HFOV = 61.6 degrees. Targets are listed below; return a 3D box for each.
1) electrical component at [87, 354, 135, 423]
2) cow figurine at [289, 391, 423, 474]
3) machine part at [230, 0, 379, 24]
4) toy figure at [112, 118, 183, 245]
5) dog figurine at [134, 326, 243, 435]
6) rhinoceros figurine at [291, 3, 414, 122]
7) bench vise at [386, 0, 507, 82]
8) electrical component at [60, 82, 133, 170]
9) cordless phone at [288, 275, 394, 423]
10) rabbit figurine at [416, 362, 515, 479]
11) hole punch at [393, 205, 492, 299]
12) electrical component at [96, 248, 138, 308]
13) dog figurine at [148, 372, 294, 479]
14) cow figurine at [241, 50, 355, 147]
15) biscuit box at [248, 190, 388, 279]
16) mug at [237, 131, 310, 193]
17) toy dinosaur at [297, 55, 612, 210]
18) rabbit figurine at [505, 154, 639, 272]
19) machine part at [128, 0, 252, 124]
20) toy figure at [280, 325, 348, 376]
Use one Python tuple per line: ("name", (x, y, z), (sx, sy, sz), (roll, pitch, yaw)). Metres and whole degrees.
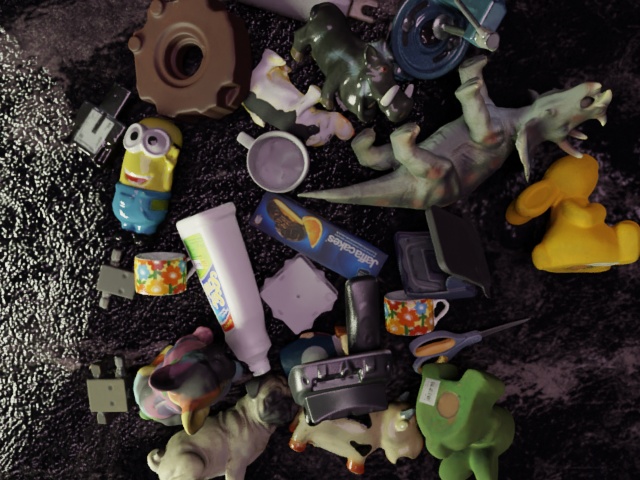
("electrical component", (-0.316, 0.222, 0.811), (0.078, 0.045, 0.102), (-9, 96, 8))
("cow figurine", (0.062, 0.276, 0.808), (0.195, 0.085, 0.127), (21, 101, -2))
("machine part", (-0.037, -0.350, 0.753), (0.243, 0.079, 0.079), (16, 95, -3))
("toy figure", (-0.250, -0.086, 0.772), (0.082, 0.089, 0.180), (10, 104, -16))
("dog figurine", (-0.191, 0.202, 0.728), (0.191, 0.219, 0.108), (-35, 91, 1))
("rhinoceros figurine", (0.047, -0.226, 0.710), (0.112, 0.073, 0.190), (-45, 76, 32))
("bench vise", (0.168, -0.300, 0.693), (0.129, 0.241, 0.223), (23, 109, -30))
("electrical component", (-0.311, -0.169, 0.779), (0.075, 0.048, 0.119), (31, 93, -4))
("cordless phone", (0.027, 0.144, 0.738), (0.147, 0.089, 0.184), (-6, 104, -11))
("rabbit figurine", (0.229, 0.271, 0.774), (0.170, 0.121, 0.159), (32, 60, -34))
("hole punch", (0.174, 0.026, 0.770), (0.115, 0.142, 0.092), (18, 138, -33))
("electrical component", (-0.300, 0.062, 0.811), (0.063, 0.021, 0.094), (17, 94, -3))
("dog figurine", (-0.140, 0.271, 0.789), (0.172, 0.121, 0.190), (20, 89, -27))
("cow figurine", (-0.035, -0.182, 0.772), (0.167, 0.068, 0.098), (41, 99, 0))
("biscuit box", (-0.002, -0.002, 0.791), (0.203, 0.059, 0.062), (29, 94, -3))
("mug", (-0.066, -0.112, 0.758), (0.110, 0.107, 0.080), (28, 94, 1))
("toy dinosaur", (0.183, -0.114, 0.759), (0.405, 0.131, 0.192), (-31, 114, 14))
("rabbit figurine", (0.359, -0.041, 0.783), (0.162, 0.122, 0.173), (1, 82, 9))
("machine part", (-0.179, -0.249, 0.745), (0.180, 0.056, 0.179), (1, 95, 18))
("toy figure", (0.018, 0.164, 0.809), (0.154, 0.058, 0.064), (-17, 125, -1))
